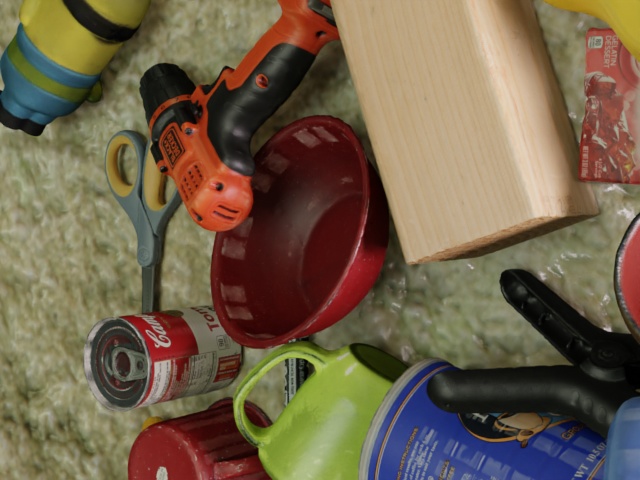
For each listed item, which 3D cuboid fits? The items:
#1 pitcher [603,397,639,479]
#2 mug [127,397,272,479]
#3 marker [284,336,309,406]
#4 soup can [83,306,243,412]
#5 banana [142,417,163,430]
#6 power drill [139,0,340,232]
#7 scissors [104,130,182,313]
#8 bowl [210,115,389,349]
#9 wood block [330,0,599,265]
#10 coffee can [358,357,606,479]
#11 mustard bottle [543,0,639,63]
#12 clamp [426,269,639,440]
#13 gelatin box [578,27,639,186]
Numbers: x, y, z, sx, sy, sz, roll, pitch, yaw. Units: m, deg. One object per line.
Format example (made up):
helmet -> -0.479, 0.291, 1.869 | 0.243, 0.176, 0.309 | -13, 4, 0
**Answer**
pitcher -> 0.253, 0.134, 0.460 | 0.243, 0.149, 0.145 | -3, 131, 24
mug -> -0.078, 0.167, 0.781 | 0.117, 0.081, 0.093 | -12, 85, 37
marker -> -0.017, 0.088, 0.769 | 0.020, 0.020, 0.121 | 2, 94, 37
soup can -> -0.114, 0.086, 0.791 | 0.069, 0.102, 0.068 | 2, 94, 37
banana -> -0.136, 0.243, 0.858 | 0.070, 0.037, 0.198 | 22, 106, 33
power drill -> -0.056, -0.123, 0.748 | 0.188, 0.057, 0.184 | -54, 42, 23
scissors -> -0.151, -0.002, 0.868 | 0.096, 0.016, 0.202 | 25, 107, 32
bowl -> -0.005, 0.001, 0.712 | 0.162, 0.055, 0.162 | -29, 51, 42
wood block -> 0.081, -0.097, 0.640 | 0.091, 0.090, 0.206 | -23, 78, 36
coffee can -> 0.108, 0.141, 0.625 | 0.140, 0.102, 0.103 | 21, 105, 35
mustard bottle -> 0.159, -0.166, 0.582 | 0.096, 0.058, 0.192 | -49, 51, 8
clamp -> 0.157, 0.069, 0.603 | 0.172, 0.120, 0.039 | 14, 137, 17
gelatin box -> 0.186, -0.075, 0.597 | 0.073, 0.030, 0.089 | 6, 96, 37
